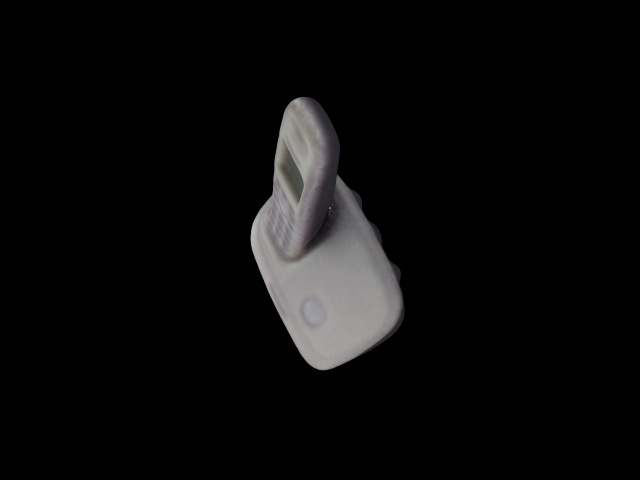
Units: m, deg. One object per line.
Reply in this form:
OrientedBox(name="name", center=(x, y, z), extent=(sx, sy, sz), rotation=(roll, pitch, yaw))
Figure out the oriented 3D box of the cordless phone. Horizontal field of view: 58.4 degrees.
OrientedBox(name="cordless phone", center=(0.004, 0.001, 0.400), extent=(0.094, 0.185, 0.147), rotation=(-26, 69, -10))
